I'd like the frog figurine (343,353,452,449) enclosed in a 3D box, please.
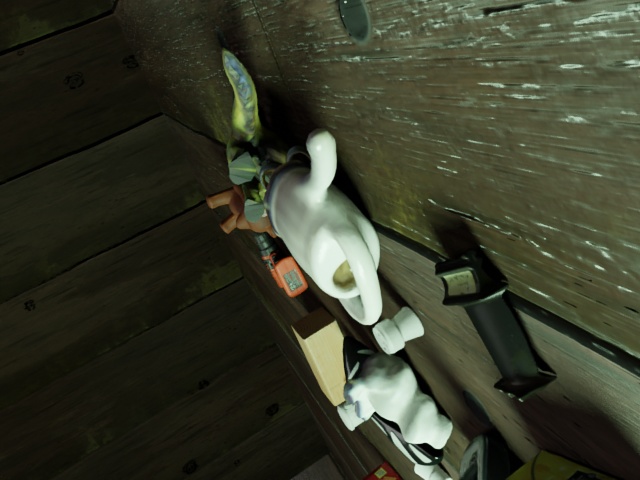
[{"bbox_3d":[0.134,0.251,0.818,0.159,0.125,0.134,6,123,28],"label":"frog figurine"}]

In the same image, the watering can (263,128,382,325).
[{"bbox_3d":[0.002,-0.033,0.663,0.228,0.104,0.339,48,163,45],"label":"watering can"}]

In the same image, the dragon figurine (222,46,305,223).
[{"bbox_3d":[-0.116,-0.173,0.853,0.400,0.122,0.248,79,166,-45],"label":"dragon figurine"}]
